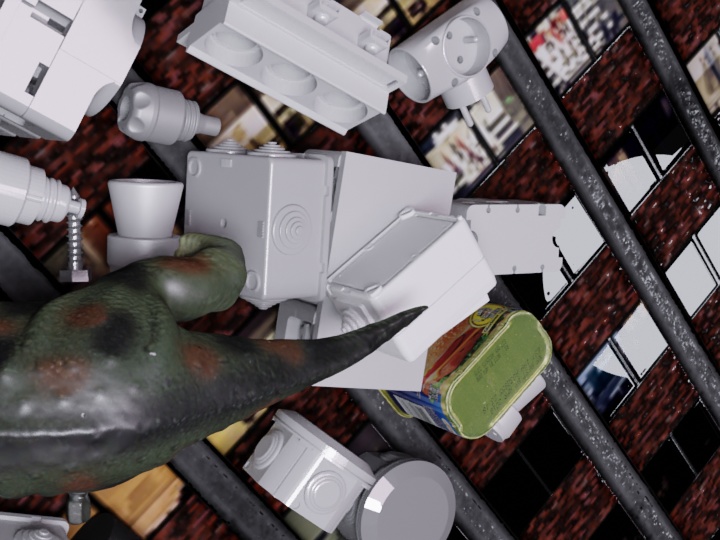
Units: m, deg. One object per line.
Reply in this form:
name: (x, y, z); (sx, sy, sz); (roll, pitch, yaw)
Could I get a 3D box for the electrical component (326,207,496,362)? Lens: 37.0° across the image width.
electrical component: (0.028, 0.015, 0.666); (0.096, 0.062, 0.061); (-41, 116, -21)

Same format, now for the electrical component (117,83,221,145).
electrical component: (-0.114, -0.092, 0.653); (0.061, 0.035, 0.035); (8, 93, -35)

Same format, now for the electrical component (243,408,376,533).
electrical component: (-0.034, 0.132, 0.712); (0.080, 0.080, 0.051); (40, 81, -30)

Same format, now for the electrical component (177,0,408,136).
electrical component: (-0.040, -0.143, 0.673); (0.121, 0.079, 0.063); (24, 63, -32)

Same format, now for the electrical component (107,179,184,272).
electrical component: (-0.130, -0.026, 0.647); (0.045, 0.045, 0.055); (-2, 99, -32)

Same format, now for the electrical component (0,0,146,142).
electrical component: (-0.168, -0.117, 0.547); (0.062, 0.150, 0.089); (29, 82, -31)

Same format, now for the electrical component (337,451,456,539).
electrical component: (0.024, 0.170, 0.770); (0.080, 0.051, 0.080); (-5, 100, -31)

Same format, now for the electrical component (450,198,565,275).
electrical component: (0.095, -0.025, 0.781); (0.089, 0.056, 0.050); (-2, 99, -32)

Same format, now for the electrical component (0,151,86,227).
electrical component: (-0.194, -0.044, 0.607); (0.078, 0.040, 0.040); (15, 89, -33)

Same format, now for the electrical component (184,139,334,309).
electrical component: (-0.065, -0.029, 0.657); (0.048, 0.100, 0.099); (-3, 99, -44)

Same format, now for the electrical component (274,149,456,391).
electrical component: (0.000, 0.000, 0.722); (0.089, 0.062, 0.150); (7, 94, -33)

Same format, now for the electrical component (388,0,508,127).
electrical component: (0.069, -0.140, 0.754); (0.077, 0.044, 0.079); (-38, 116, -22)

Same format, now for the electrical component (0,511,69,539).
electrical component: (-0.217, 0.188, 0.614); (0.100, 0.048, 0.099); (15, 101, -33)

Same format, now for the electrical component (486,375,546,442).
electrical component: (0.107, 0.096, 0.814); (0.045, 0.045, 0.055); (46, 73, -28)
